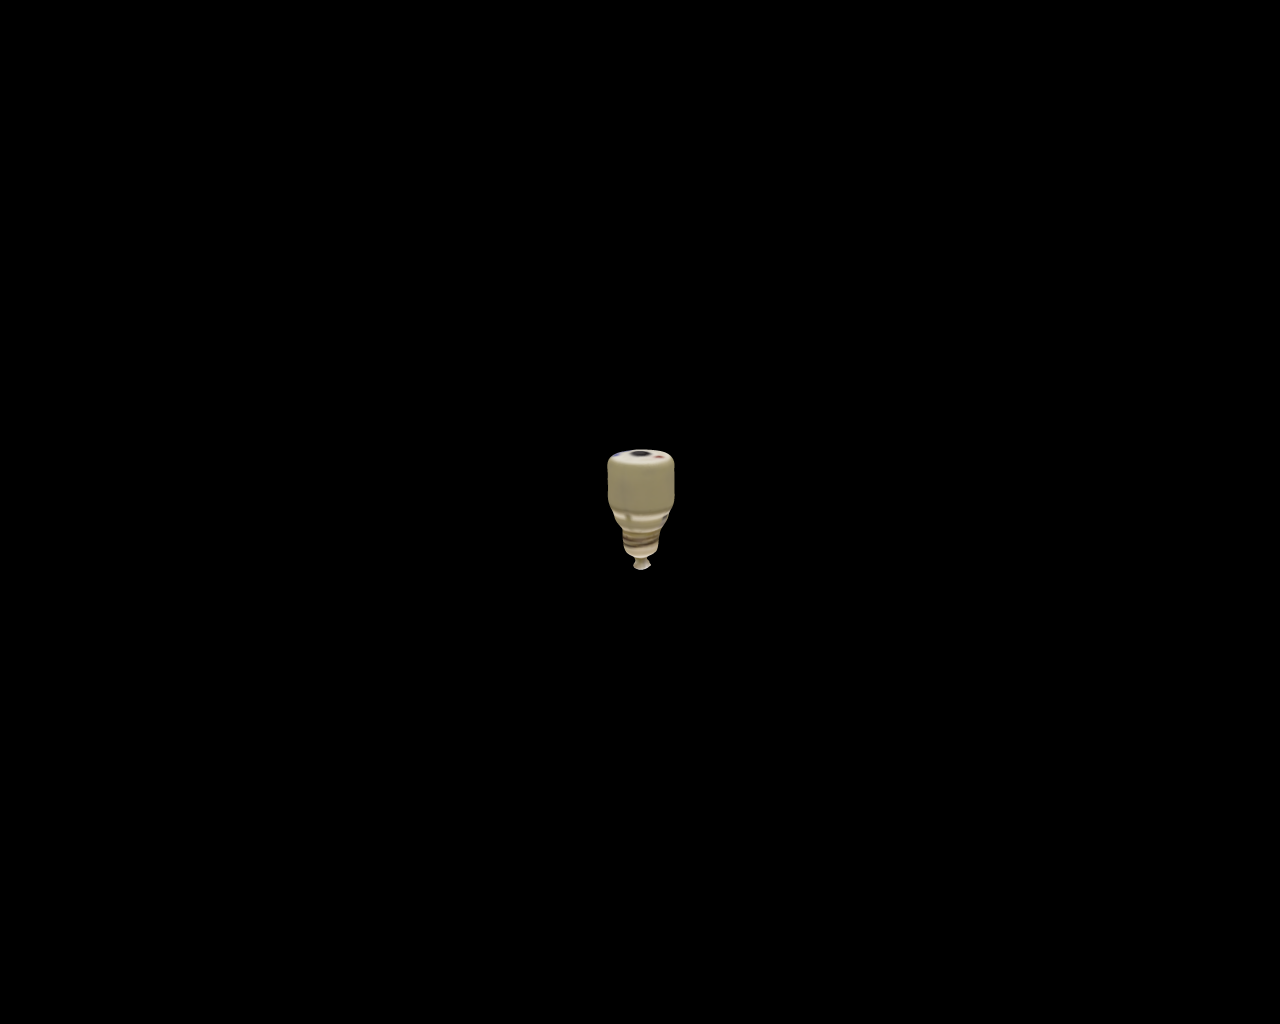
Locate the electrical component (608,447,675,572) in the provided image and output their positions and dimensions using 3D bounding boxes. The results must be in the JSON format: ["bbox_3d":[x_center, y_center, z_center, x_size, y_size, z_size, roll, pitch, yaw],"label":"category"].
[{"bbox_3d":[0.001,-0.003,0.650,0.040,0.078,0.040,0,17,0],"label":"electrical component"}]
